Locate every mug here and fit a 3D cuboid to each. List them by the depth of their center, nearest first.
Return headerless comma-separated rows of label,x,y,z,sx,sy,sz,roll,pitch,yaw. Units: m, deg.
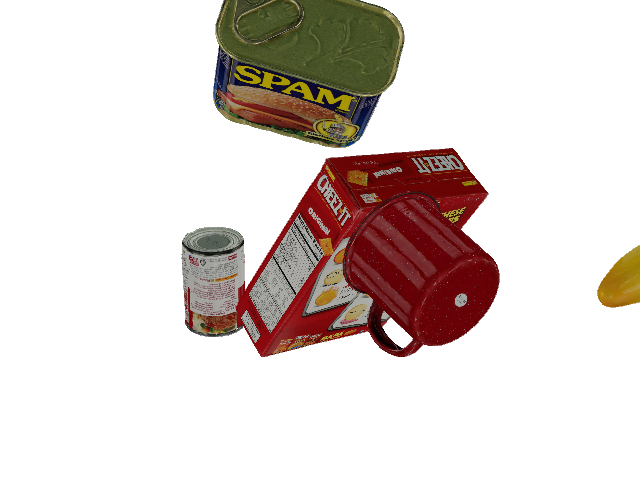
mug,0.071,0.034,0.788,0.093,0.117,0.082,7,28,-43

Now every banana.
banana,0.280,0.013,0.721,0.198,0.037,0.069,-2,34,0

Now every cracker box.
cracker box,0.034,0.010,1.013,0.163,0.072,0.214,-9,-36,-40

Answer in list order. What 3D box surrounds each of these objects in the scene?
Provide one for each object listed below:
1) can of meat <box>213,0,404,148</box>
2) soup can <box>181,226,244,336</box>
can of meat,-0.011,-0.100,0.619,0.102,0.057,0.084,16,-20,-4
soup can,-0.116,0.044,1.163,0.068,0.102,0.068,0,25,0
